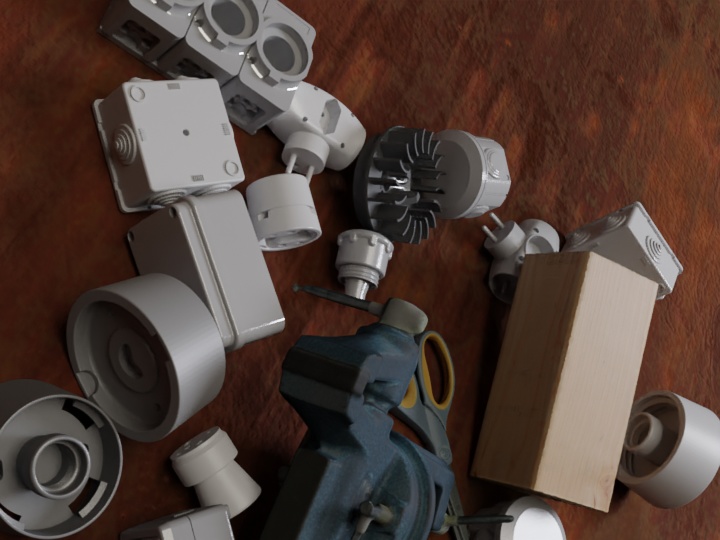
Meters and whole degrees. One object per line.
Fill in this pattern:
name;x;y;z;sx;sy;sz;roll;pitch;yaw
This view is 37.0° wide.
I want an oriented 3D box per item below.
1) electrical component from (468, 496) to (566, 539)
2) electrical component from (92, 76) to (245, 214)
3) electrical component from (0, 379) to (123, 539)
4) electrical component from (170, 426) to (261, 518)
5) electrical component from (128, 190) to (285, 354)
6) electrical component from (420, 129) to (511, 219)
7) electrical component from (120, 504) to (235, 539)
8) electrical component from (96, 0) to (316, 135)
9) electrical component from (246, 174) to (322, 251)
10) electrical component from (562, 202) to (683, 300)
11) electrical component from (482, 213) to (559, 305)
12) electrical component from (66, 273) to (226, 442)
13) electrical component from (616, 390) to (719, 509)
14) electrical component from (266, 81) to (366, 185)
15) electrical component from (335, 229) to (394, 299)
electrical component;0.134;0.235;0.919;0.080;0.051;0.080;14;67;-35
electrical component;-0.142;-0.095;0.806;0.100;0.048;0.099;-12;83;-41
electrical component;-0.205;0.121;0.688;0.099;0.064;0.099;1;88;-40
electrical component;-0.102;0.145;0.760;0.045;0.045;0.055;-37;99;-41
electrical component;-0.113;0.006;0.777;0.057;0.078;0.113;-16;86;-44
electrical component;0.093;-0.086;0.975;0.051;0.080;0.080;0;75;-45
electrical component;-0.116;0.211;0.714;0.061;0.062;0.096;-10;82;-41
electrical component;-0.116;-0.191;0.851;0.150;0.062;0.089;32;57;-27
electrical component;-0.062;-0.046;0.852;0.055;0.055;0.047;-1;72;-39
electrical component;0.258;-0.007;1.071;0.099;0.100;0.048;54;38;-12
electrical component;0.145;-0.020;1.018;0.079;0.044;0.077;46;52;-17
electrical component;-0.138;0.054;0.723;0.060;0.108;0.108;-28;94;-48
electrical component;0.287;0.167;1.032;0.060;0.108;0.108;31;58;-21
electrical component;-0.042;-0.106;0.895;0.077;0.043;0.079;33;57;-27
electrical component;0.000;0.000;0.894;0.048;0.048;0.062;24;69;-32
